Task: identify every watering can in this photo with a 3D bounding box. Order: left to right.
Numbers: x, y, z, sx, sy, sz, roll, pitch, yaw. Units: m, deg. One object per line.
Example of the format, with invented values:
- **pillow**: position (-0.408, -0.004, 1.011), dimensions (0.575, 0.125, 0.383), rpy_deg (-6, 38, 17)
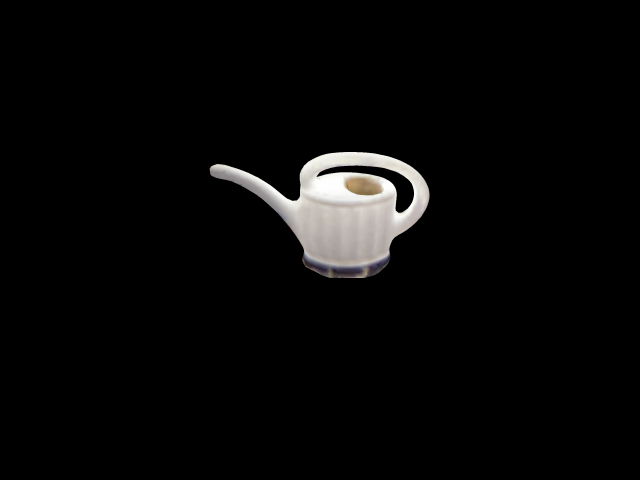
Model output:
- **watering can**: position (0.003, -0.043, 0.850), dimensions (0.348, 0.219, 0.106), rpy_deg (0, 33, 0)
